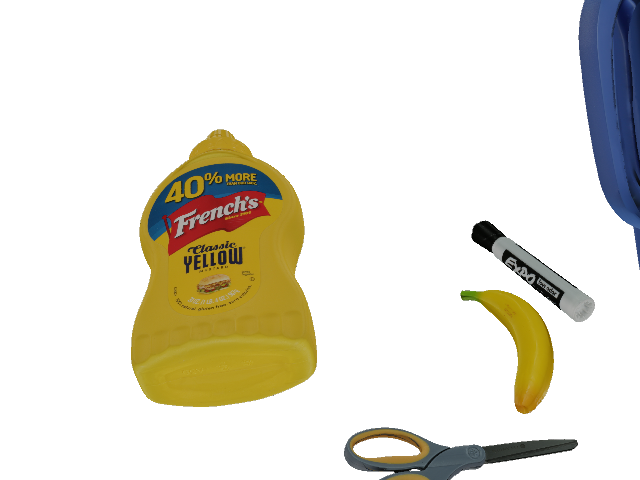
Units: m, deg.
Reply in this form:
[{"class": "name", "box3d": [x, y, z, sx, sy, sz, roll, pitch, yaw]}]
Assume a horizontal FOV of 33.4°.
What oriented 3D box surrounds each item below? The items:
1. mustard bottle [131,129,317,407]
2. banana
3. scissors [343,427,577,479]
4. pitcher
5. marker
[{"class": "mustard bottle", "box3d": [-0.056, 0.003, 0.618, 0.096, 0.191, 0.058, -10, -45, 4]}, {"class": "banana", "box3d": [0.212, 0.109, 1.140, 0.069, 0.037, 0.198, -24, 34, 3]}, {"class": "scissors", "box3d": [0.119, 0.193, 0.878, 0.201, 0.016, 0.096, 6, 43, -2]}, {"class": "pitcher", "box3d": [0.222, -0.060, 0.593, 0.149, 0.243, 0.145, -6, 21, 12]}, {"class": "marker", "box3d": [0.147, 0.019, 0.758, 0.020, 0.020, 0.121, 0, 28, -33]}]
